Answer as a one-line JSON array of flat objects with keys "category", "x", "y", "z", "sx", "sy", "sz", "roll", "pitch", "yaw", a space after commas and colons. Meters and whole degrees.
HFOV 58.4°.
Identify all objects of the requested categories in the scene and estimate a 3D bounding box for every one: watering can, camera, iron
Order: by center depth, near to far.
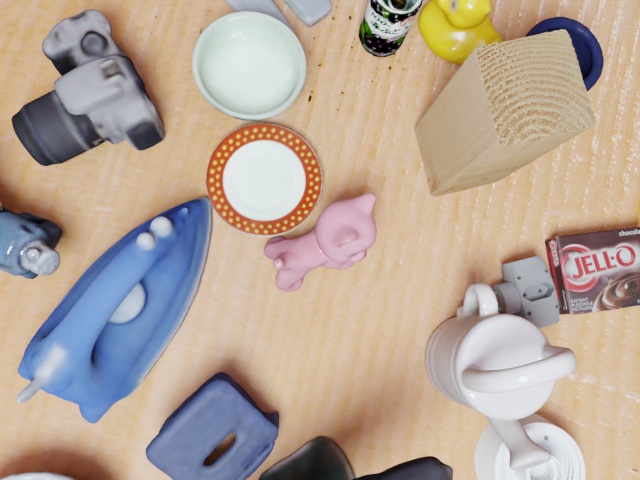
[{"category": "watering can", "x": 0.180, "y": 0.129, "z": 0.556, "sx": 0.101, "sy": 0.194, "sz": 0.173, "roll": -33, "pitch": 86, "yaw": -8}, {"category": "iron", "x": -0.192, "y": 0.050, "z": 0.559, "sx": 0.118, "sy": 0.141, "sz": 0.258, "roll": 33, "pitch": 81, "yaw": 0}, {"category": "camera", "x": -0.255, "y": -0.151, "z": 0.601, "sx": 0.137, "sy": 0.100, "sz": 0.143, "roll": -30, "pitch": 86, "yaw": -8}]

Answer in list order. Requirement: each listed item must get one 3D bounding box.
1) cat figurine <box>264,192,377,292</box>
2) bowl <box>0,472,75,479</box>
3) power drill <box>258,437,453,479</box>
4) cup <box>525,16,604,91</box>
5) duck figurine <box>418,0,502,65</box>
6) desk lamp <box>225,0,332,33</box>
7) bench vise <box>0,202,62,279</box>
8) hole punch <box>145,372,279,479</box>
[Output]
[{"category": "cat figurine", "x": 0.005, "y": 0.002, "z": 0.596, "sx": 0.128, "sy": 0.117, "sz": 0.067, "roll": -25, "pitch": 85, "yaw": -8}, {"category": "bowl", "x": -0.270, "y": 0.302, "z": 0.552, "sx": 0.167, "sy": 0.074, "sz": 0.167, "roll": 1, "pitch": 82, "yaw": -5}, {"category": "power drill", "x": -0.002, "y": 0.248, "z": 0.517, "sx": 0.230, "sy": 0.208, "sz": 0.075, "roll": -33, "pitch": 86, "yaw": -8}, {"category": "cup", "x": 0.256, "y": -0.178, "z": 0.654, "sx": 0.091, "sy": 0.095, "sz": 0.118, "roll": 9, "pitch": 82, "yaw": -4}, {"category": "duck figurine", "x": 0.170, "y": -0.255, "z": 0.661, "sx": 0.104, "sy": 0.086, "sz": 0.077, "roll": 36, "pitch": 81, "yaw": 0}, {"category": "desk lamp", "x": -0.072, "y": -0.339, "z": 0.586, "sx": 0.118, "sy": 0.213, "sz": 0.203, "roll": -40, "pitch": 87, "yaw": -9}, {"category": "bench vise", "x": -0.343, "y": -0.038, "z": 0.518, "sx": 0.207, "sy": 0.219, "sz": 0.121, "roll": 8, "pitch": 82, "yaw": -4}, {"category": "hole punch", "x": -0.102, "y": 0.198, "z": 0.573, "sx": 0.101, "sy": 0.091, "sz": 0.109, "roll": 45, "pitch": 81, "yaw": 2}]
